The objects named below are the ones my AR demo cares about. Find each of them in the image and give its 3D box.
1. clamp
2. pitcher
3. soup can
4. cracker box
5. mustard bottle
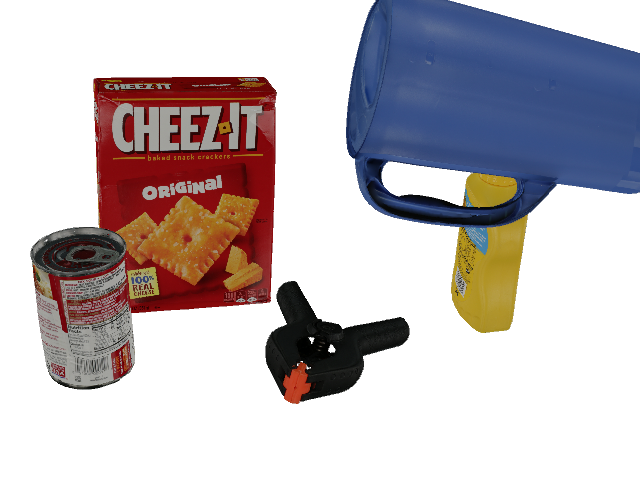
[{"bbox_3d":[-0.006,0.080,0.875,0.120,0.039,0.171,16,18,19],"label":"clamp"},{"bbox_3d":[0.144,-0.097,0.822,0.242,0.145,0.149,10,-46,-9],"label":"pitcher"},{"bbox_3d":[-0.173,0.050,0.788,0.068,0.102,0.068,0,28,0],"label":"soup can"},{"bbox_3d":[-0.127,-0.042,1.002,0.164,0.214,0.072,-3,21,-14],"label":"cracker box"},{"bbox_3d":[0.167,-0.010,1.040,0.058,0.192,0.096,-4,35,-8],"label":"mustard bottle"}]
